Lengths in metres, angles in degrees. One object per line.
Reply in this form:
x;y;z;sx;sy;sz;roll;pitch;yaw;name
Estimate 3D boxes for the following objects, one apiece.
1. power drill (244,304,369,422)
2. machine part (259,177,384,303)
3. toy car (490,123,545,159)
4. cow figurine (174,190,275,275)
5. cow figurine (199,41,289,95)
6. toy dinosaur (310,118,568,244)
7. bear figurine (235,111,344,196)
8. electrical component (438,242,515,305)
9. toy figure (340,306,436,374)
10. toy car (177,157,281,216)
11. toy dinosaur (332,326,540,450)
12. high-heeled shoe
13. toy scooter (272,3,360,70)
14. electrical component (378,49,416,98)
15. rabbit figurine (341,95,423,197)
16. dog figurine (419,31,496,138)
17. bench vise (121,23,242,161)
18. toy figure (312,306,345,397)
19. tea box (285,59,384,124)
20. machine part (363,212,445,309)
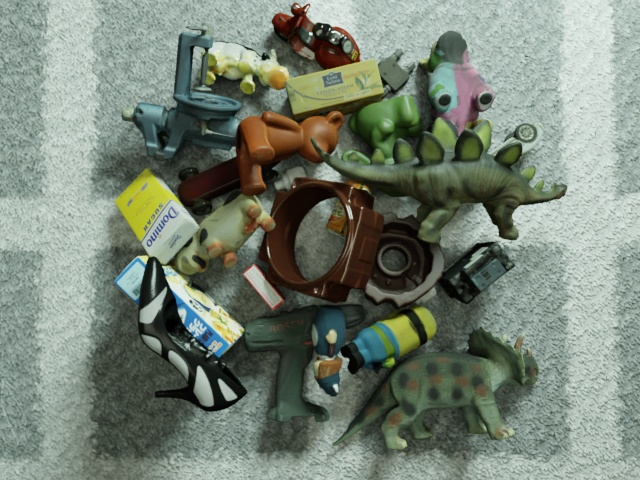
-0.022;0.224;0.987;0.232;0.086;0.207;-2;92;-4;power drill
-0.002;-0.003;0.943;0.202;0.087;0.201;14;88;38;machine part
0.332;-0.151;1.004;0.202;0.073;0.056;-34;85;-1;toy car
-0.187;-0.013;0.965;0.195;0.085;0.127;-43;47;6;cow figurine
-0.135;-0.327;1.011;0.167;0.068;0.098;12;45;-2;cow figurine
0.213;-0.101;0.906;0.472;0.105;0.198;-1;117;-11;toy dinosaur
-0.046;-0.158;0.944;0.196;0.120;0.132;0;53;-22;bear figurine
0.279;0.058;0.966;0.115;0.134;0.058;-40;91;0;electrical component
0.128;0.179;0.962;0.180;0.089;0.082;-18;91;-28;toy figure
-0.170;-0.119;1.012;0.202;0.053;0.089;-26;71;-4;toy car
0.211;0.265;0.972;0.405;0.131;0.192;-8;76;4;toy dinosaur
-0.194;0.144;0.830;0.145;0.086;0.248;-5;93;-2;high-heeled shoe
-0.006;-0.375;0.982;0.184;0.135;0.075;27;87;-1;toy scooter
0.137;-0.319;1.036;0.094;0.021;0.063;-44;88;-1;electrical component
0.117;-0.159;0.980;0.159;0.121;0.170;-10;85;6;rabbit figurine
0.239;-0.265;0.979;0.109;0.219;0.191;-4;131;2;dog figurine
-0.234;-0.260;0.949;0.224;0.129;0.240;13;112;3;bench vise
0.015;0.193;0.931;0.058;0.064;0.154;2;88;23;toy figure
0.025;-0.270;0.996;0.170;0.098;0.068;-15;89;-2;tea box
0.137;0.039;0.988;0.179;0.056;0.179;-1;72;4;machine part
